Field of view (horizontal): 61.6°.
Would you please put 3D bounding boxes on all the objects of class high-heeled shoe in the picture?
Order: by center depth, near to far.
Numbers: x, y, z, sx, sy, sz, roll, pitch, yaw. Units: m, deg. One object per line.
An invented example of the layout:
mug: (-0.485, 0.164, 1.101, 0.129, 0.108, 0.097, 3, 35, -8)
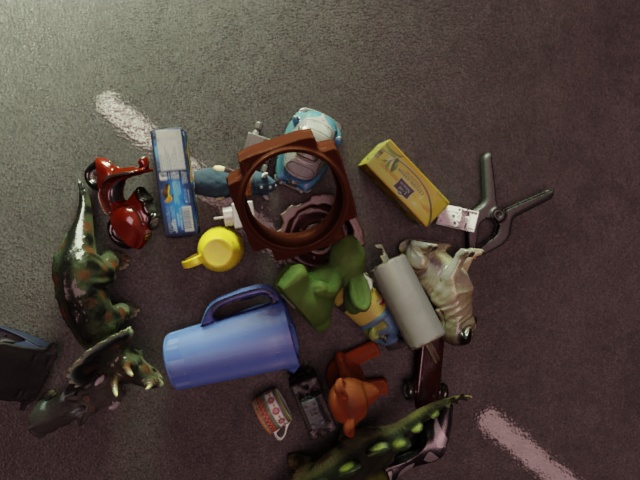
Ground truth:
high-heeled shoe: (0.161, 0.414, 1.080, 0.145, 0.086, 0.248, 23, 95, -6)

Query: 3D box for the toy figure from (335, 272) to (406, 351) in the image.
toy figure: (0.097, 0.141, 1.057, 0.089, 0.082, 0.180, -37, 99, -2)

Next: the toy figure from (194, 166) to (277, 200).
toy figure: (-0.161, -0.110, 1.022, 0.154, 0.064, 0.058, -1, 59, -10)

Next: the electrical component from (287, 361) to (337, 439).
electrical component: (-0.016, 0.307, 1.029, 0.058, 0.134, 0.114, -23, 94, -5)

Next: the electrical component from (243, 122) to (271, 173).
electrical component: (-0.115, -0.179, 1.040, 0.063, 0.021, 0.094, 16, 91, -7)

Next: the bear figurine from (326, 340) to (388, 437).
bear figurine: (0.073, 0.272, 1.005, 0.132, 0.196, 0.120, -15, 92, -6)

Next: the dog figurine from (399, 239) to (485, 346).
dog figurine: (0.225, 0.100, 1.046, 0.121, 0.173, 0.190, 3, 99, -50)

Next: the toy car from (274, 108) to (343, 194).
toy car: (-0.025, -0.171, 1.011, 0.109, 0.103, 0.161, 26, 89, -6)

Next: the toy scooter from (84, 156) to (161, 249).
toy scooter: (-0.345, -0.079, 0.981, 0.135, 0.075, 0.183, -25, 92, 22)

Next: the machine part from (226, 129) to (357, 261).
machine part: (-0.048, -0.078, 0.940, 0.201, 0.087, 0.200, -18, 112, 1)

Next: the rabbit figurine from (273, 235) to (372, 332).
rabbit figurine: (0.024, 0.071, 0.963, 0.170, 0.121, 0.159, -44, 89, -11)

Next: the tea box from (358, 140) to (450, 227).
tea box: (0.159, -0.108, 1.037, 0.068, 0.098, 0.169, -44, 99, -1)

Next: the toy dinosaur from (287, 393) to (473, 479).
toy dinosaur: (0.074, 0.409, 1.014, 0.471, 0.198, 0.105, -39, 100, -1)

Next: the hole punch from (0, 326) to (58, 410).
hole punch: (-0.569, 0.231, 0.999, 0.115, 0.092, 0.142, 25, 88, -36)

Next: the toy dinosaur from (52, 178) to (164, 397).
toy dinosaur: (-0.406, 0.092, 0.944, 0.131, 0.192, 0.404, -19, 97, -7)

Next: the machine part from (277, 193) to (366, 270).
machine part: (-0.002, -0.003, 1.048, 0.179, 0.056, 0.179, 0, 93, -6)

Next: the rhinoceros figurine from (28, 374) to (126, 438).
rhinoceros figurine: (-0.449, 0.298, 0.995, 0.190, 0.112, 0.073, -24, 94, 4)

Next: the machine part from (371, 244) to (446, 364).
machine part: (0.165, 0.116, 1.010, 0.079, 0.079, 0.243, -26, 78, -4)

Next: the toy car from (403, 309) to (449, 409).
toy car: (0.219, 0.239, 1.089, 0.089, 0.053, 0.202, 5, 89, -13)

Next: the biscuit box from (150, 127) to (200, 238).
biscuit box: (-0.270, -0.105, 1.009, 0.059, 0.063, 0.202, -7, 95, -6)
